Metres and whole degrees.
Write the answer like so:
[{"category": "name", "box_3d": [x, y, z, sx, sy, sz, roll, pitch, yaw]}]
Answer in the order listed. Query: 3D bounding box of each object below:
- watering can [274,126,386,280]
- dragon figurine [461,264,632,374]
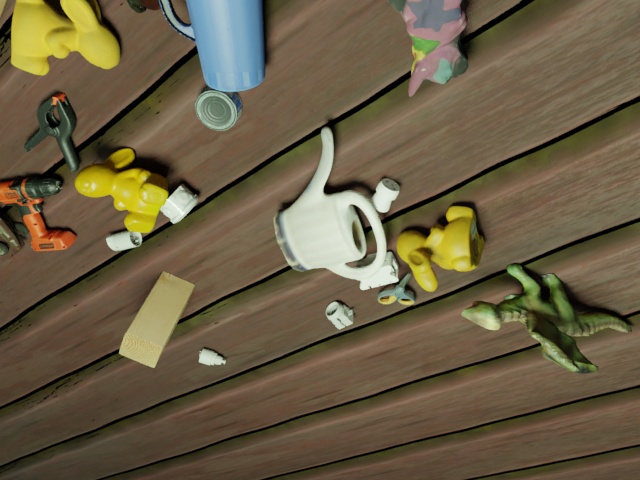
[{"category": "watering can", "box_3d": [0.003, -0.053, 1.062, 0.223, 0.106, 0.342, -15, 116, 23]}, {"category": "dragon figurine", "box_3d": [0.489, 0.185, 1.059, 0.410, 0.248, 0.119, 17, 124, 0]}]
